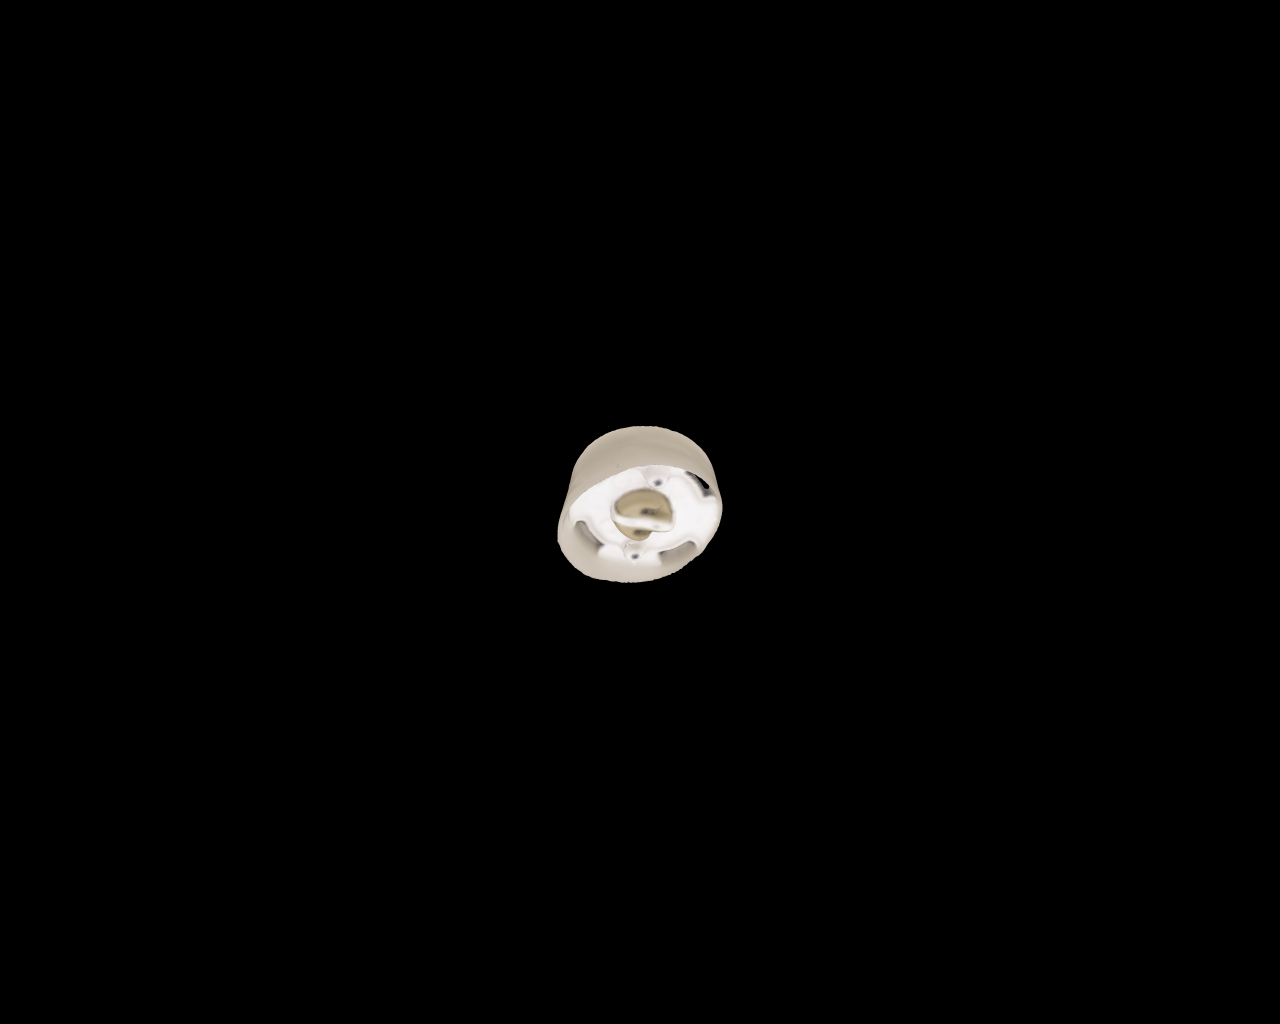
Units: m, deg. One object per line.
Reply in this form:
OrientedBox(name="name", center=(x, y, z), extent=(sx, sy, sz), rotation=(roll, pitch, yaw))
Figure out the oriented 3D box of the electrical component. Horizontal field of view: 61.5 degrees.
OrientedBox(name="electrical component", center=(0.001, -0.003, 0.650), extent=(0.099, 0.099, 0.064), rotation=(0, 41, 0))
